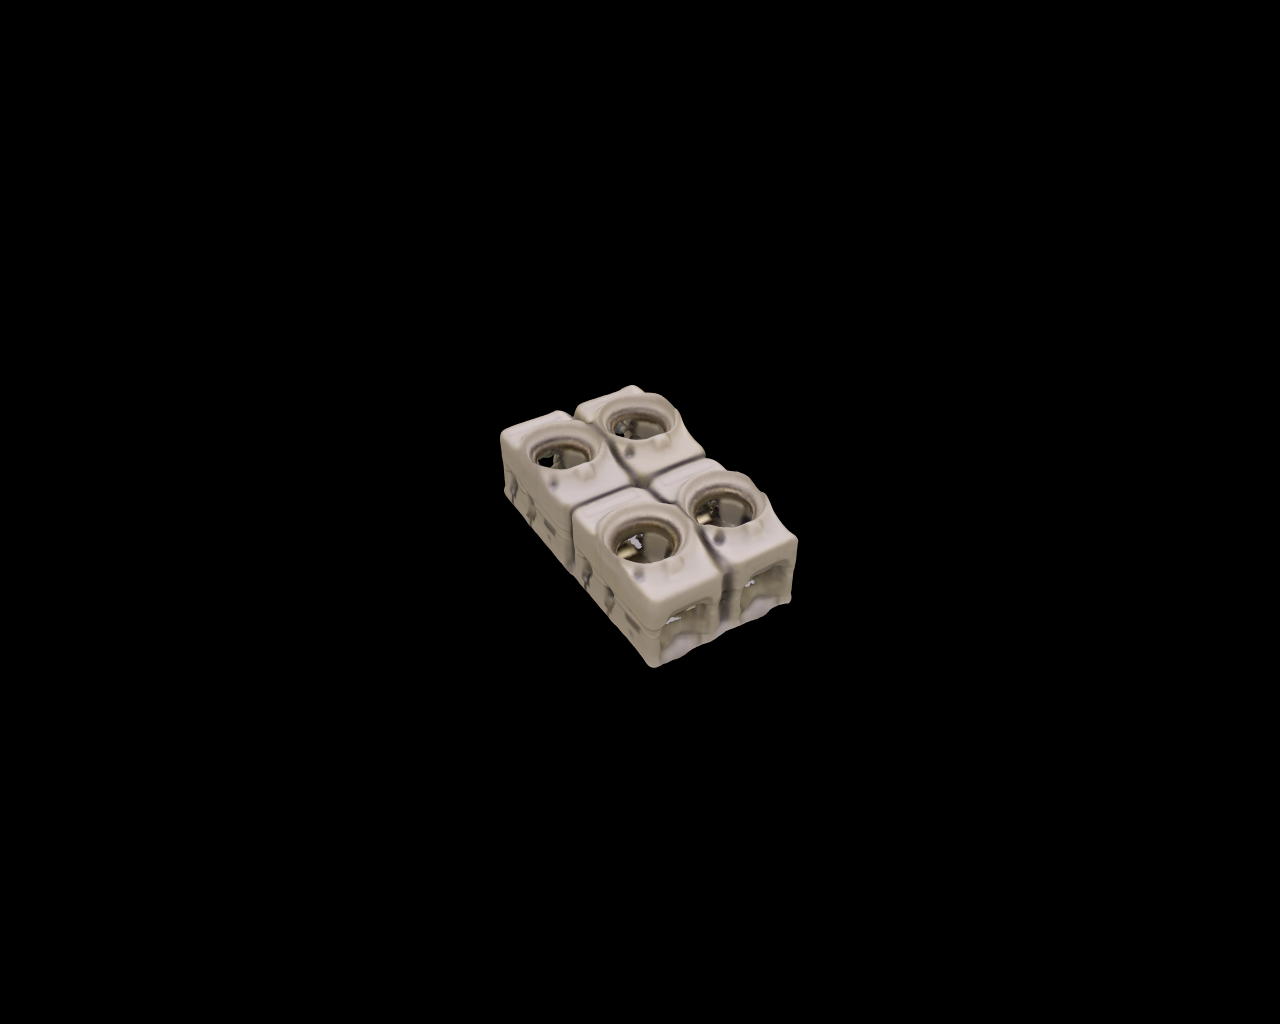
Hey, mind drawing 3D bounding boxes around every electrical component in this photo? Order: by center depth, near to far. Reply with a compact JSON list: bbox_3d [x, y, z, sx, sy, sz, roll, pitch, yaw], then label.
[{"bbox_3d":[0.001,-0.003,0.650,0.105,0.060,0.186,-22,45,-23],"label":"electrical component"}]
